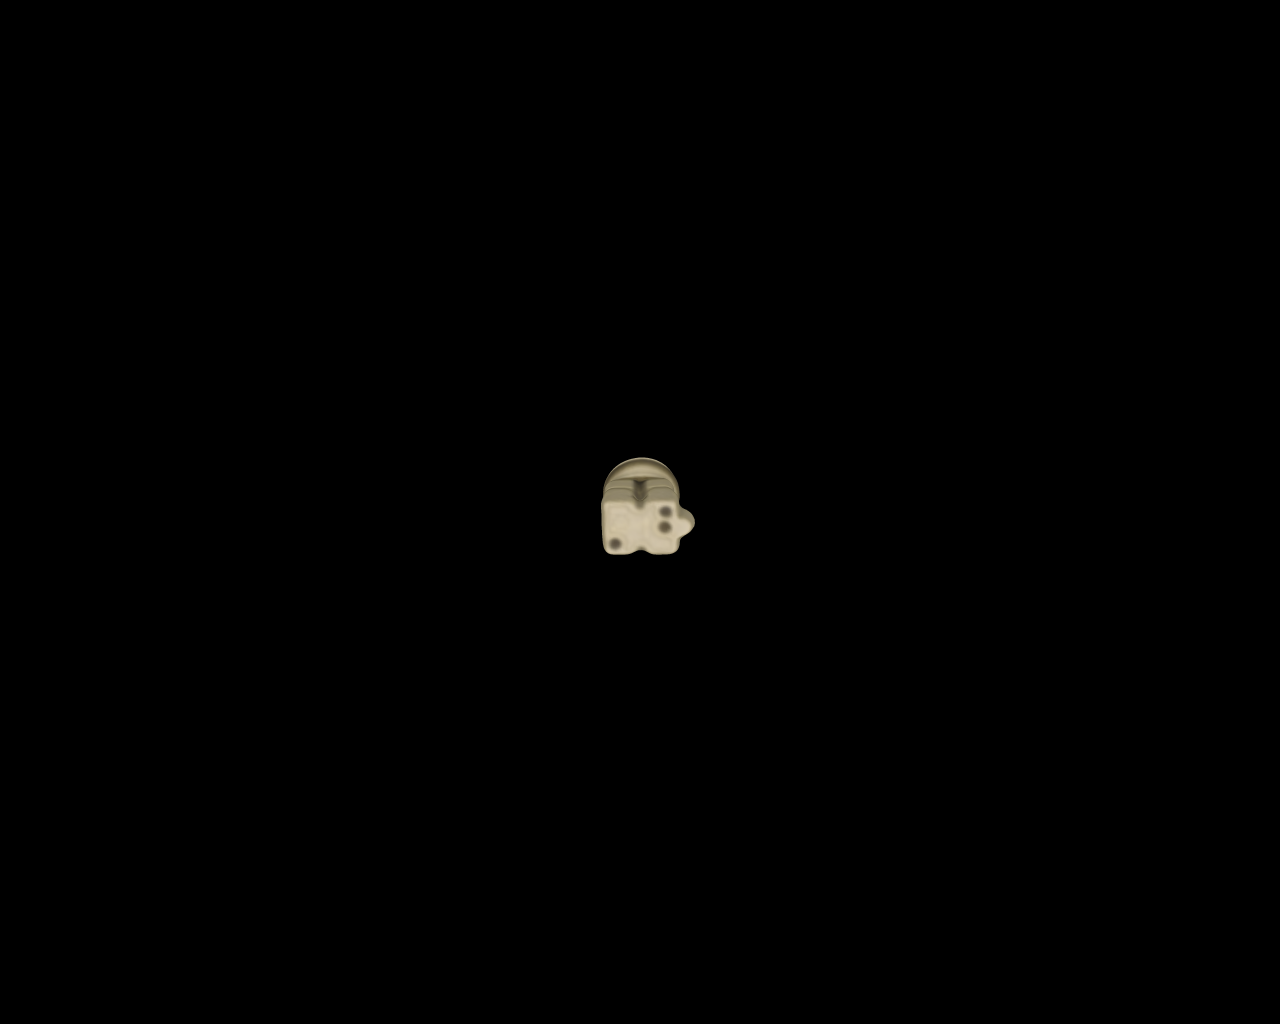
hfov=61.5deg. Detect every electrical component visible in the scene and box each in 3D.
[{"bbox_3d":[0.001,-0.003,0.650,0.066,0.048,0.055,0,25,0],"label":"electrical component"}]
